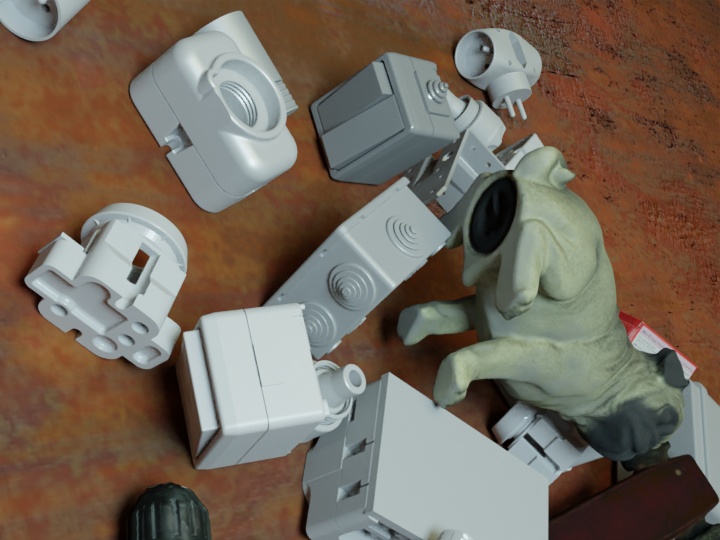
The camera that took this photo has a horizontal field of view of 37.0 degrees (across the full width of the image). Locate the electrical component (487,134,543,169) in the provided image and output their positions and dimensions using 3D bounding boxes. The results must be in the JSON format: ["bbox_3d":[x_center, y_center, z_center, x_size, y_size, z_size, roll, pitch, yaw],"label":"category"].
[{"bbox_3d":[0.127,-0.063,0.880,0.059,0.054,0.095,55,37,-8],"label":"electrical component"}]

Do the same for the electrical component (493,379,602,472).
[{"bbox_3d":[0.160,0.079,0.826,0.108,0.056,0.109,57,37,-6],"label":"electrical component"}]

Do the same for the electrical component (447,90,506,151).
[{"bbox_3d":[0.085,-0.122,0.877,0.062,0.043,0.043,40,42,-24],"label":"electrical component"}]

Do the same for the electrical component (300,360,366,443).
[{"bbox_3d":[-0.024,0.071,0.610,0.043,0.062,0.043,27,49,-37],"label":"electrical component"}]

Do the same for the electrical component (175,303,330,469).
[{"bbox_3d":[-0.063,0.064,0.555,0.061,0.096,0.061,-6,70,-22],"label":"electrical component"}]

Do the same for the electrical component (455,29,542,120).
[{"bbox_3d":[0.130,-0.170,0.960,0.077,0.043,0.079,1,67,-49],"label":"electrical component"}]

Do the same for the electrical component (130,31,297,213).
[{"bbox_3d":[-0.084,-0.091,0.645,0.095,0.059,0.054,59,37,-4],"label":"electrical component"}]

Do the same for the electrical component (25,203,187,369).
[{"bbox_3d":[-0.121,0.004,0.544,0.078,0.058,0.057,41,44,-24],"label":"electrical component"}]

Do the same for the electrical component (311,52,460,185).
[{"bbox_3d":[0.019,-0.106,0.745,0.061,0.096,0.061,1,68,-49],"label":"electrical component"}]

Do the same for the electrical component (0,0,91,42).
[{"bbox_3d":[-0.169,-0.168,0.607,0.043,0.043,0.081,46,39,-19],"label":"electrical component"}]

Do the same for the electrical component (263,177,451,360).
[{"bbox_3d":[0.000,0.000,0.655,0.048,0.100,0.100,47,38,2],"label":"electrical component"}]

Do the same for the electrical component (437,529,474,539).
[{"bbox_3d":[0.043,0.170,0.554,0.043,0.043,0.081,54,32,-9],"label":"electrical component"}]

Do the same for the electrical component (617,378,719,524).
[{"bbox_3d":[0.254,0.153,0.872,0.057,0.078,0.113,41,41,-30],"label":"electrical component"}]

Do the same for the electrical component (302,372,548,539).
[{"bbox_3d":[0.042,0.141,0.644,0.150,0.062,0.089,36,44,-30],"label":"electrical component"}]

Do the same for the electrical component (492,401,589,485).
[{"bbox_3d":[0.127,0.117,0.762,0.055,0.066,0.048,44,29,10],"label":"electrical component"}]

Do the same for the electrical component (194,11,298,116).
[{"bbox_3d":[-0.073,-0.119,0.689,0.081,0.043,0.043,59,37,-4],"label":"electrical component"}]
